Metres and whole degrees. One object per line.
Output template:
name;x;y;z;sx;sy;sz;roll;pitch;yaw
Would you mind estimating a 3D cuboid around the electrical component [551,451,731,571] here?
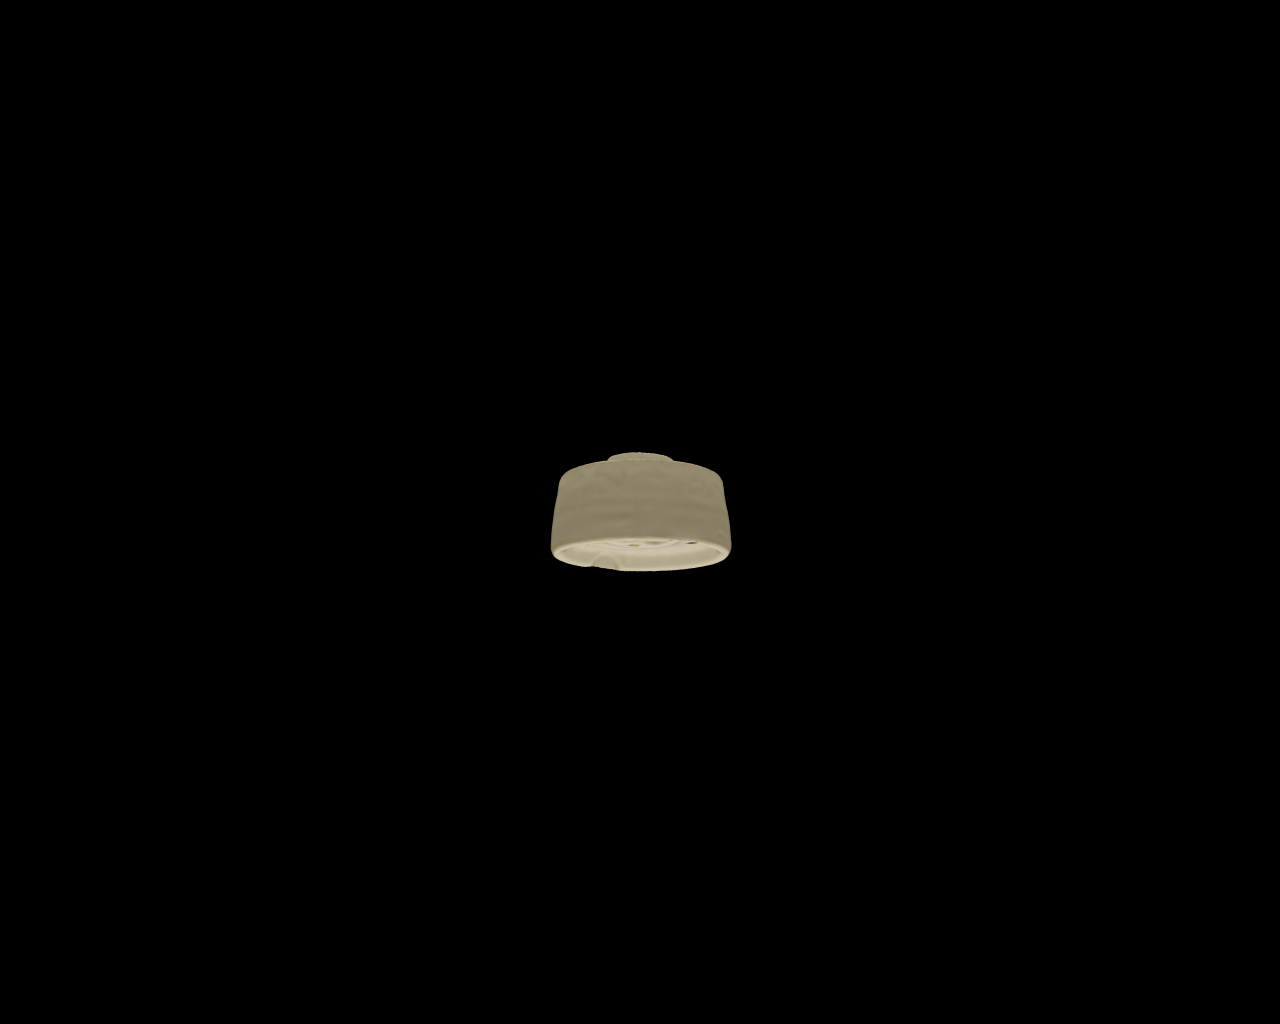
electrical component;0.001;-0.003;0.650;0.108;0.060;0.108;0;-13;0
